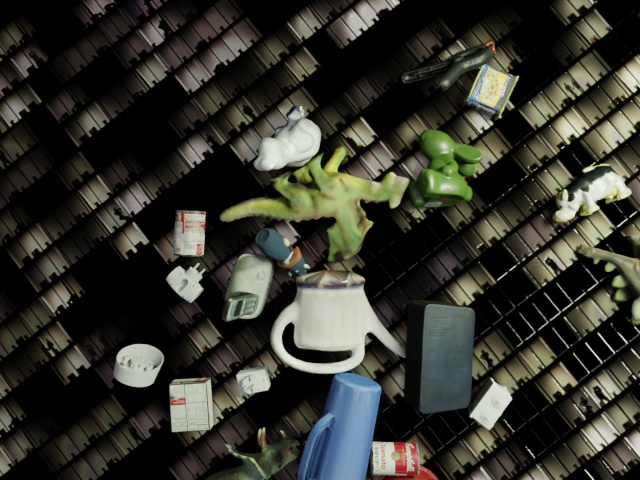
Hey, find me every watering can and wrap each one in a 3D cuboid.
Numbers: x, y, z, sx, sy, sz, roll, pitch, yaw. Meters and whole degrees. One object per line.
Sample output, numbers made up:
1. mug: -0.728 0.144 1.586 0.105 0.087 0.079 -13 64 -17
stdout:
1. watering can: 0.065 0.179 1.137 0.348 0.104 0.225 1 88 -11

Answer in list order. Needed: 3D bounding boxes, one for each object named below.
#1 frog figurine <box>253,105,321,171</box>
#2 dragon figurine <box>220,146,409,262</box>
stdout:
1. frog figurine: -0.069 -0.196 1.120 0.136 0.163 0.121 -24 122 34
2. dragon figurine: 0.004 -0.058 1.151 0.408 0.123 0.242 -29 96 10
